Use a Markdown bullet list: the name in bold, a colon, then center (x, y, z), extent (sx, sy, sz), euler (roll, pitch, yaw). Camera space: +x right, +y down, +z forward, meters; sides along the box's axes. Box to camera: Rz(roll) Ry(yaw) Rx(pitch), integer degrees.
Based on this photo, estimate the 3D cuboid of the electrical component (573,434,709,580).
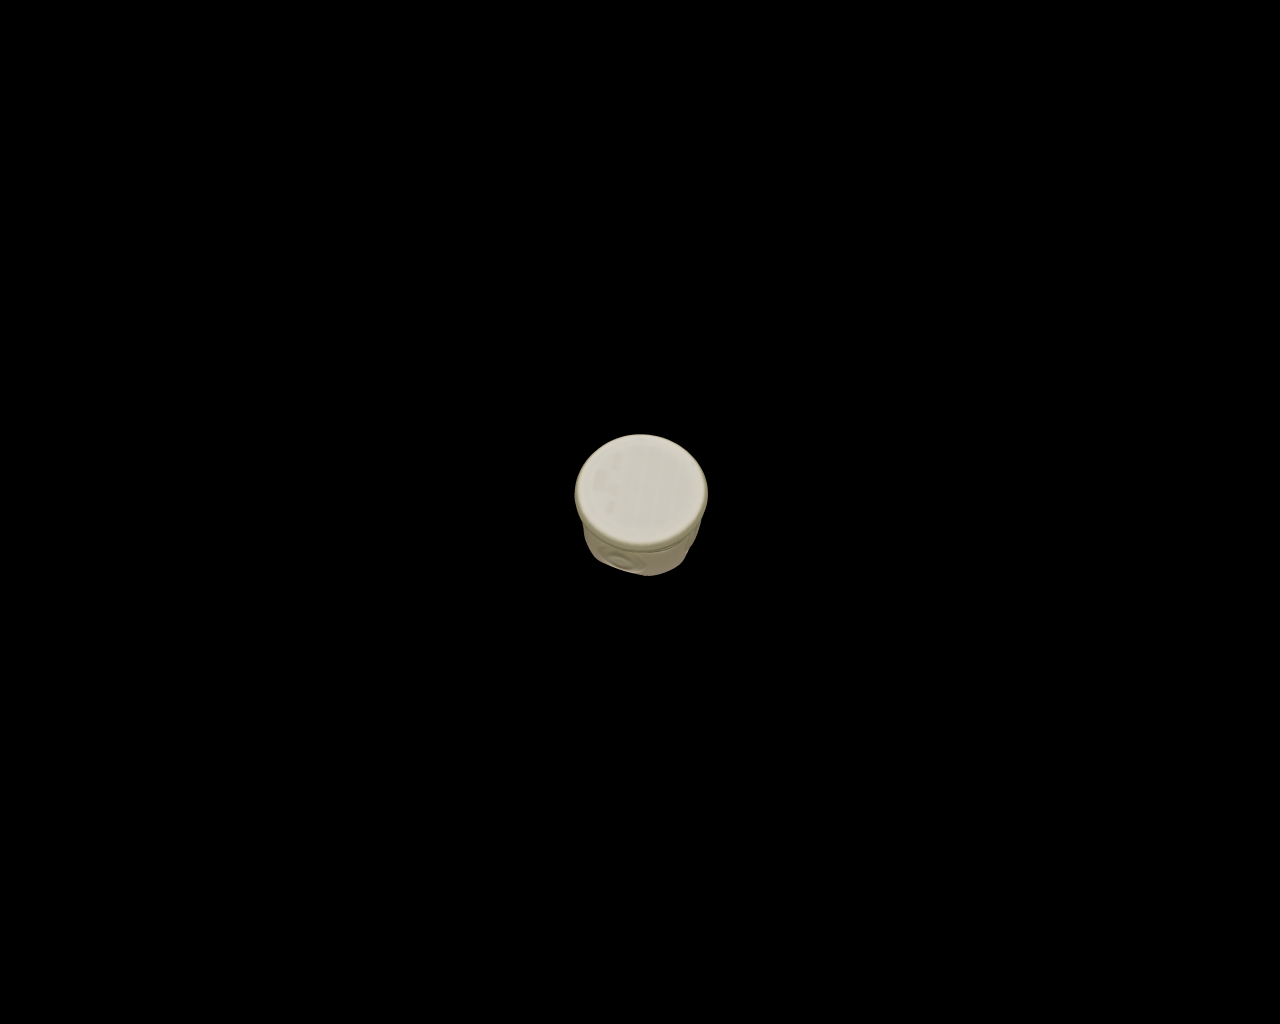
- **electrical component**: center (0.001, -0.003, 0.650), extent (0.080, 0.080, 0.051), euler (0, -30, 0)
